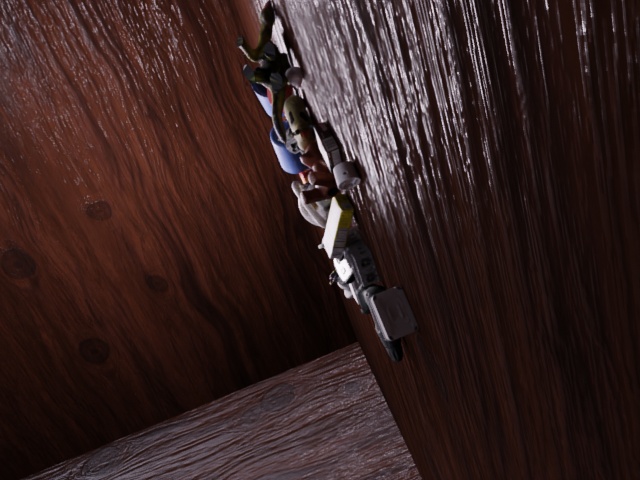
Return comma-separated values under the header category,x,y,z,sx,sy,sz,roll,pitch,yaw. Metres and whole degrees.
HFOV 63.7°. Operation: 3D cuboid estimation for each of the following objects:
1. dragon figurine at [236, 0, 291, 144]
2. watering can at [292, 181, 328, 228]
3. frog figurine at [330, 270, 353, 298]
category,x,y,z,sx,sy,sz,roll,pitch,yaw
dragon figurine,-0.126,-0.507,1.555,0.246,0.122,0.405,-44,-56,-62
watering can,0.006,-0.100,1.991,0.344,0.103,0.228,50,-166,-16
frog figurine,0.128,0.184,2.228,0.159,0.123,0.137,33,173,-10
